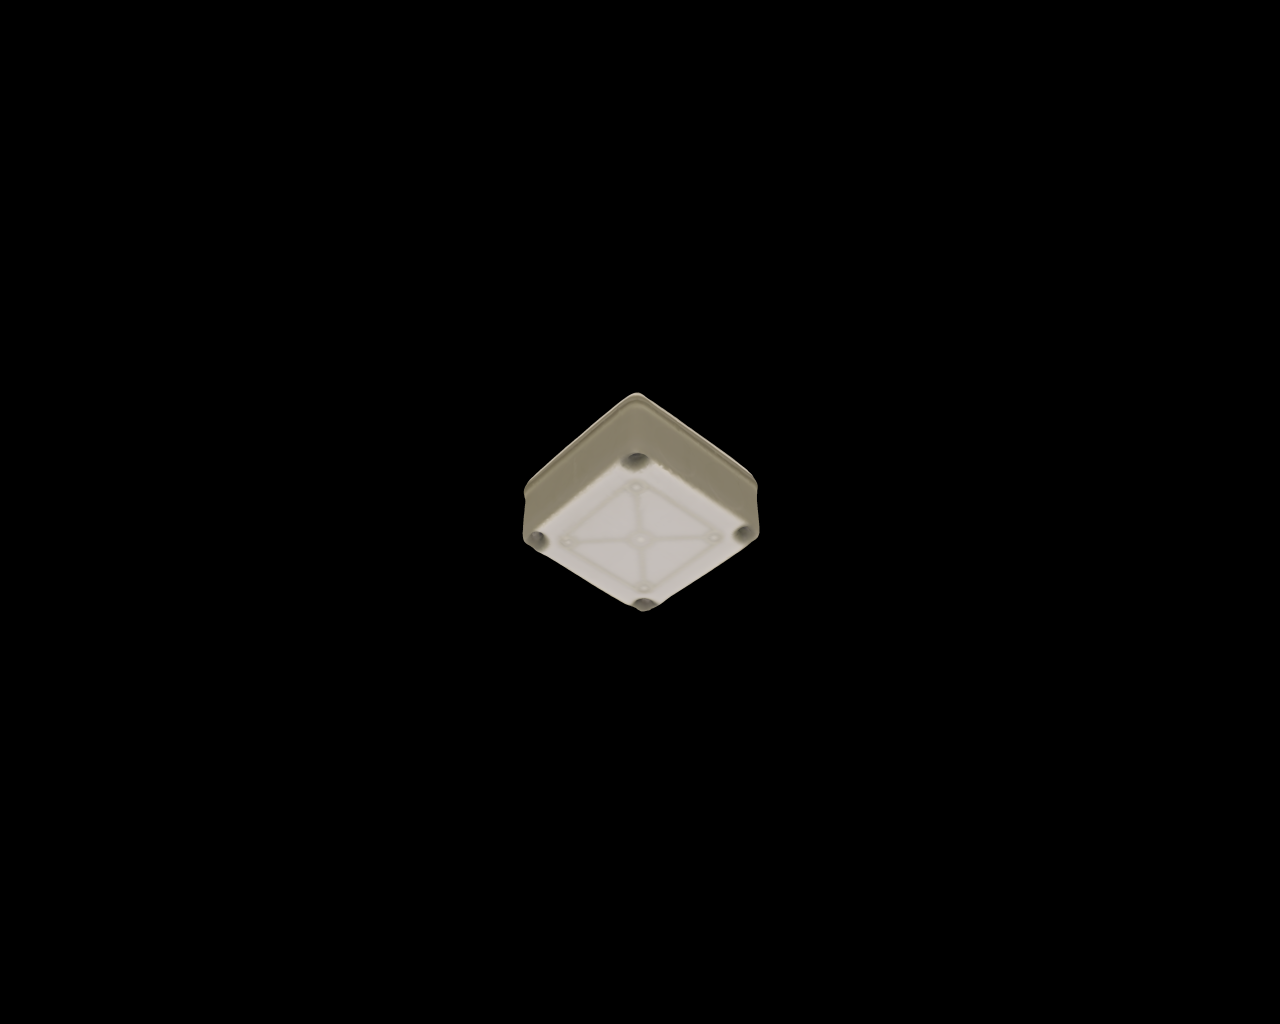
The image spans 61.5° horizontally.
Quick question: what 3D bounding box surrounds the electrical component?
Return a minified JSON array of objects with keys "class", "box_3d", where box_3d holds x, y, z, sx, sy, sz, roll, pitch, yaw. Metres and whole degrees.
[{"class":"electrical component","box_3d":[0.001,-0.003,0.650,0.108,0.056,0.108,33,-54,-29]}]
